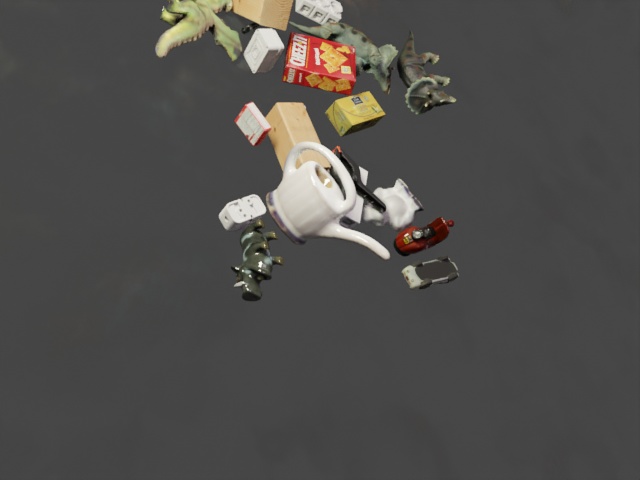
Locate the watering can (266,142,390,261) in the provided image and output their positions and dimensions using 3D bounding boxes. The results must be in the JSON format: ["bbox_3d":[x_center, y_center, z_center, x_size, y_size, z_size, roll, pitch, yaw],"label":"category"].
[{"bbox_3d":[0.004,-0.061,1.219,0.104,0.221,0.350,-13,70,-58],"label":"watering can"}]

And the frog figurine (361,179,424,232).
[{"bbox_3d":[0.190,-0.082,1.456,0.160,0.122,0.137,-31,92,-6],"label":"frog figurine"}]

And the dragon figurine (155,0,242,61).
[{"bbox_3d":[-0.311,-0.581,1.406,0.241,0.120,0.419,22,53,-32],"label":"dragon figurine"}]
